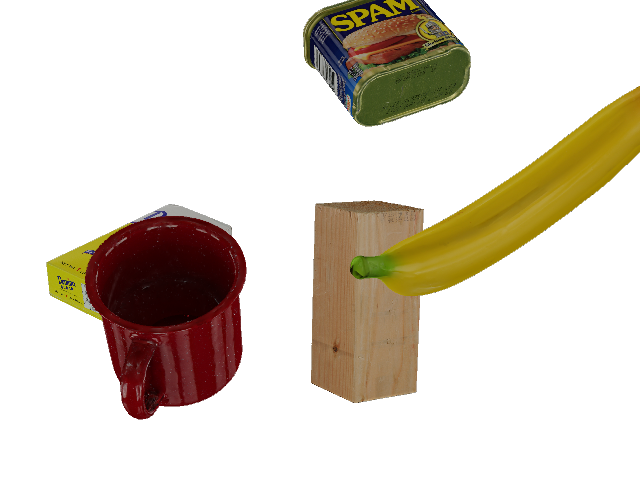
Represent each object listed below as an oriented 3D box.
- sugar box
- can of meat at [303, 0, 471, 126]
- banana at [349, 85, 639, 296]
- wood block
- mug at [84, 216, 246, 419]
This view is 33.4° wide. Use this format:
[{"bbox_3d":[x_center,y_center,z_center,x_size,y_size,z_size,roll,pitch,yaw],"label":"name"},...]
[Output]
[{"bbox_3d":[-0.181,0.019,1.092,0.093,0.048,0.175,20,36,31],"label":"sugar box"},{"bbox_3d":[0.050,-0.138,0.799,0.102,0.084,0.057,-20,-38,-16],"label":"can of meat"},{"bbox_3d":[0.109,-0.020,0.582,0.198,0.037,0.069,-33,-13,-1],"label":"banana"},{"bbox_3d":[0.050,0.064,1.184,0.090,0.206,0.091,-4,11,-34],"label":"wood block"},{"bbox_3d":[-0.091,0.054,0.635,0.093,0.081,0.117,7,46,7],"label":"mug"}]
